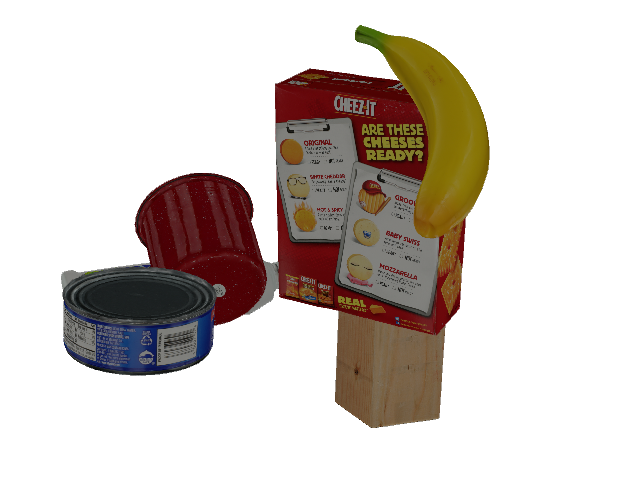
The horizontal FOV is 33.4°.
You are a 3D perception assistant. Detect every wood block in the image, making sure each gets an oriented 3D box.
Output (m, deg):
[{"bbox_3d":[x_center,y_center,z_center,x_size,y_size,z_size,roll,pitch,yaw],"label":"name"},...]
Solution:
[{"bbox_3d":[0.077,0.088,1.167,0.090,0.206,0.091,-3,13,-27],"label":"wood block"}]

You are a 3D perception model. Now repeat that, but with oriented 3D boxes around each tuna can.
[{"bbox_3d":[-0.102,0.044,0.605,0.086,0.034,0.086,4,17,-1],"label":"tuna can"}]

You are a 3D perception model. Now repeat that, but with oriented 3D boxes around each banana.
[{"bbox_3d":[0.072,-0.071,0.677,0.069,0.037,0.198,-6,45,-8],"label":"banana"}]

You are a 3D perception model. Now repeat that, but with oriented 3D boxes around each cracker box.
[{"bbox_3d":[0.046,-0.037,0.962,0.164,0.214,0.072,12,27,25],"label":"cracker box"}]

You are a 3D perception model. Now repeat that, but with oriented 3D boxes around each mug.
[{"bbox_3d":[-0.096,0.017,0.807,0.117,0.081,0.093,-39,-45,19],"label":"mug"}]

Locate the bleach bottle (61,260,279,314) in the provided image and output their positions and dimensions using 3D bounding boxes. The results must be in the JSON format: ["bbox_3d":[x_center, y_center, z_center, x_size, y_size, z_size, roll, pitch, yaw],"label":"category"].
[{"bbox_3d":[-0.156,0.057,1.200,0.250,0.068,0.103,-12,36,-17],"label":"bleach bottle"}]
